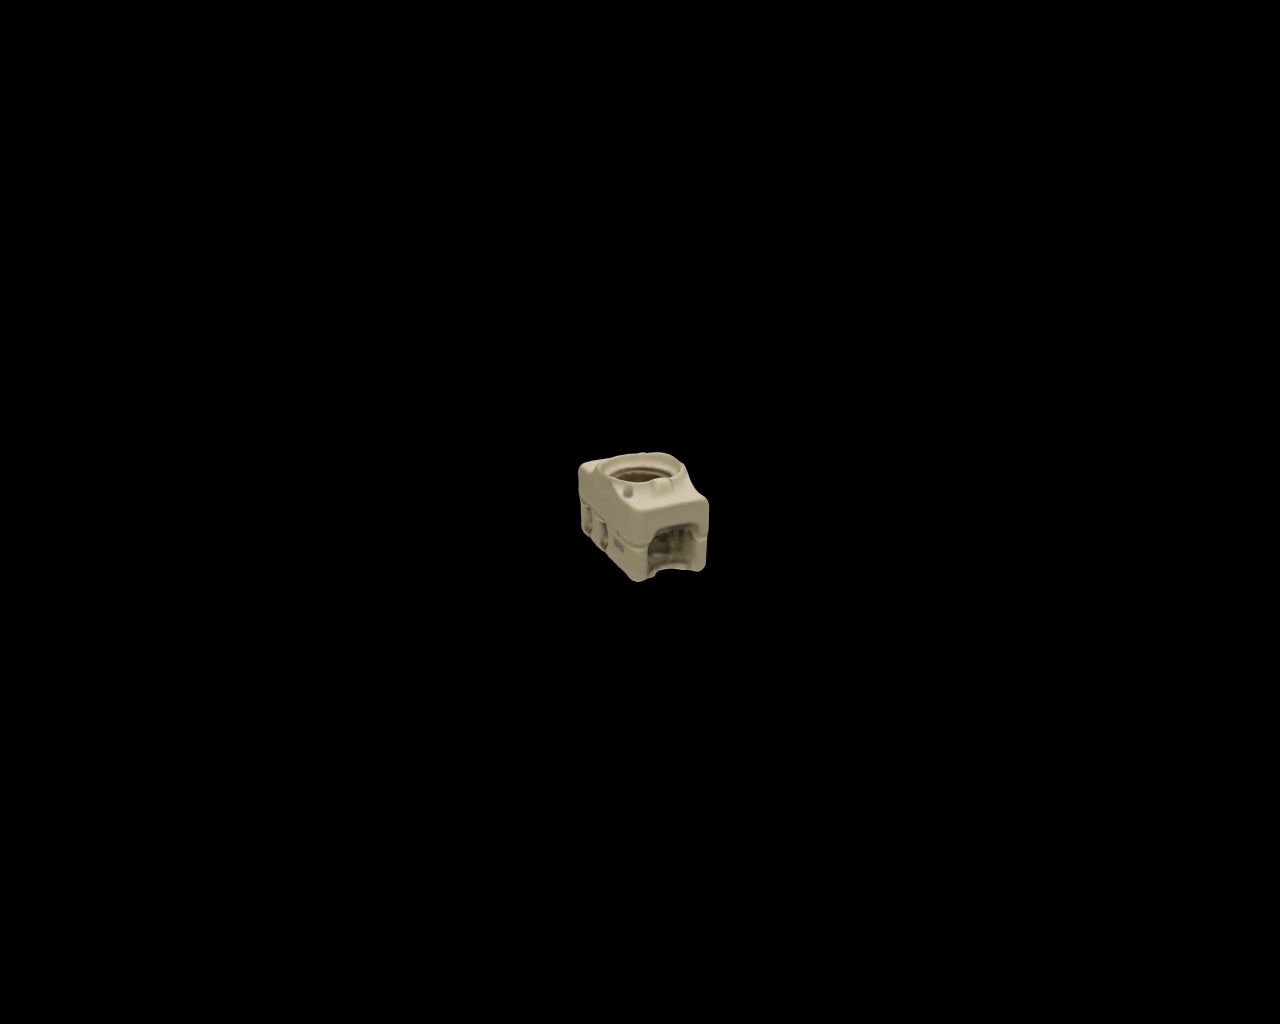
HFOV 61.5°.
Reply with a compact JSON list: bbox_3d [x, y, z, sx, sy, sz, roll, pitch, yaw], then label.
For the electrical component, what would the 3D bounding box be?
[{"bbox_3d":[0.001,-0.003,0.650,0.050,0.055,0.089,-10,24,-22],"label":"electrical component"}]
